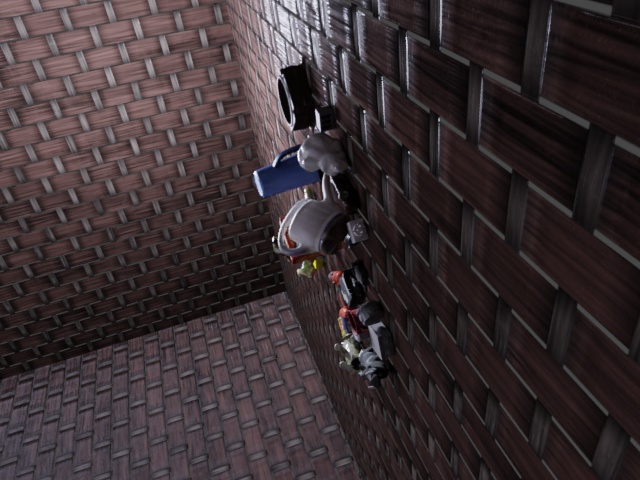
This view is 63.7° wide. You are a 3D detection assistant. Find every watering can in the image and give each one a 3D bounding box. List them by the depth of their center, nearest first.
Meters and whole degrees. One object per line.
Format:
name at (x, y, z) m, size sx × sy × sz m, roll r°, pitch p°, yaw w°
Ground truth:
watering can at (0.005, -0.084, 1.671) m, size 0.226 × 0.351 × 0.102 m, roll 24°, pitch 163°, yaw 33°

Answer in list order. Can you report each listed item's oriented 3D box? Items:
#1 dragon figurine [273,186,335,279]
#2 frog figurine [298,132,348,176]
dragon figurine at (-0.081, -0.020, 2.114) m, size 0.119 × 0.243 × 0.418 m, roll 84°, pitch 164°, yaw -60°
frog figurine at (0.009, -0.253, 1.567) m, size 0.162 × 0.138 × 0.120 m, roll 52°, pitch 166°, yaw 57°
